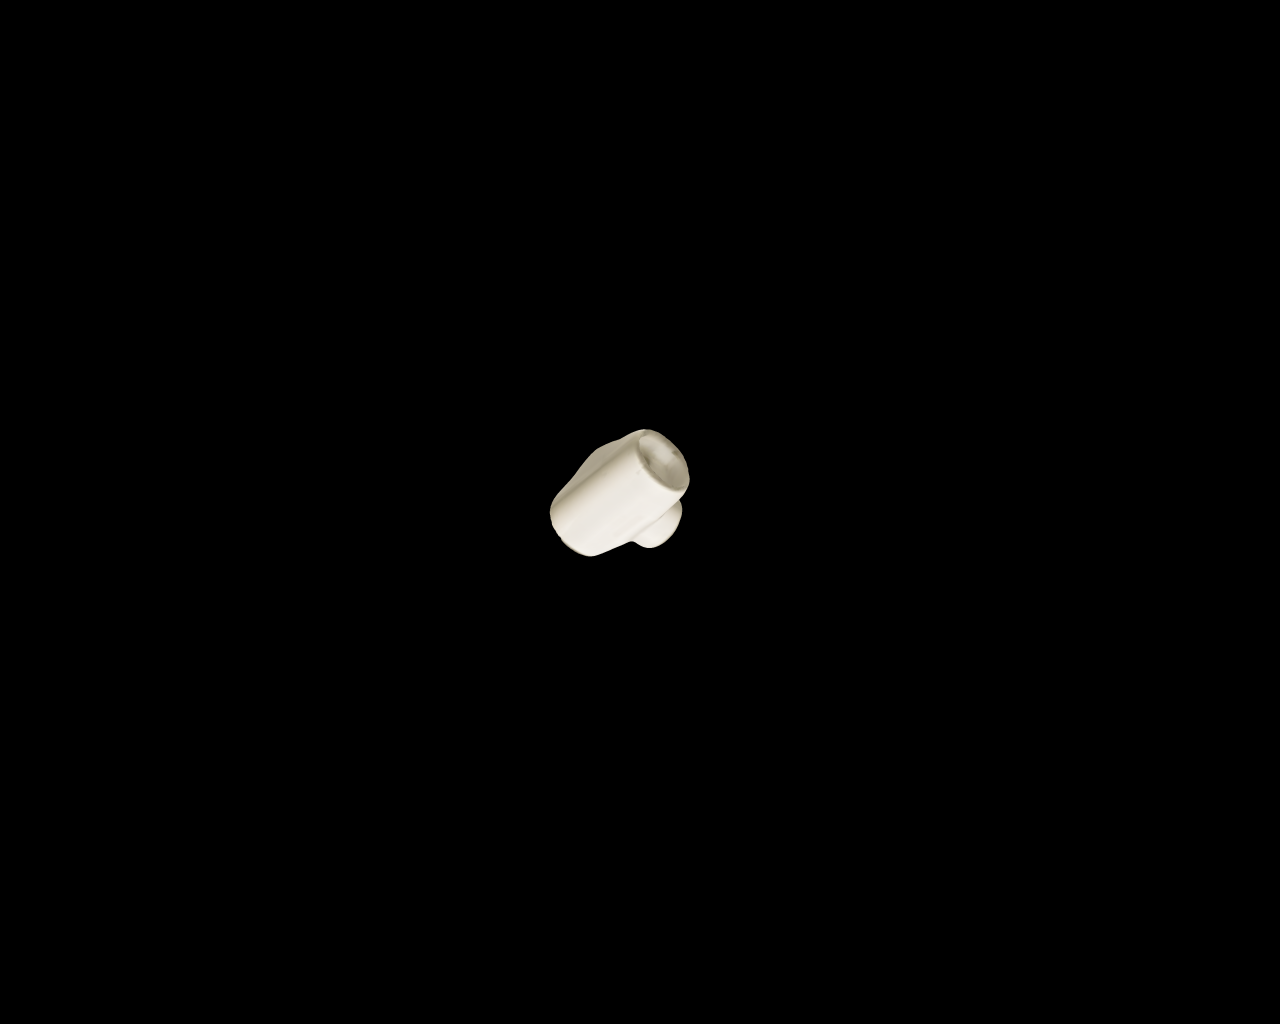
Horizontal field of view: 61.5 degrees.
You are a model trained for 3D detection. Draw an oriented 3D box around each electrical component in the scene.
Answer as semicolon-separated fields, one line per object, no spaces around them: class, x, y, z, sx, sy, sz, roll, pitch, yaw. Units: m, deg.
electrical component;0.001;-0.003;0.650;0.079;0.043;0.077;33;-54;-29
